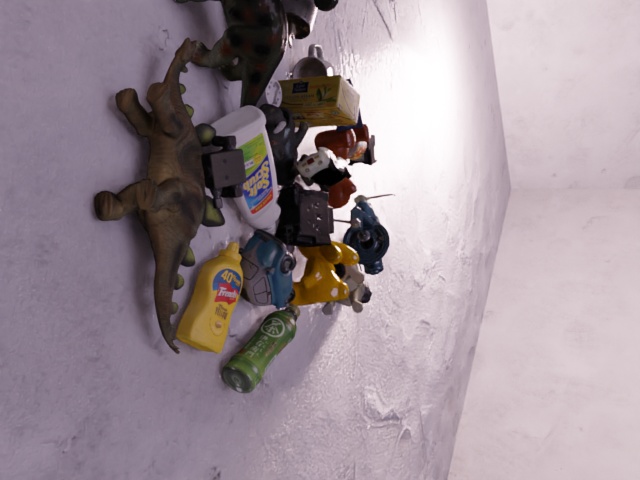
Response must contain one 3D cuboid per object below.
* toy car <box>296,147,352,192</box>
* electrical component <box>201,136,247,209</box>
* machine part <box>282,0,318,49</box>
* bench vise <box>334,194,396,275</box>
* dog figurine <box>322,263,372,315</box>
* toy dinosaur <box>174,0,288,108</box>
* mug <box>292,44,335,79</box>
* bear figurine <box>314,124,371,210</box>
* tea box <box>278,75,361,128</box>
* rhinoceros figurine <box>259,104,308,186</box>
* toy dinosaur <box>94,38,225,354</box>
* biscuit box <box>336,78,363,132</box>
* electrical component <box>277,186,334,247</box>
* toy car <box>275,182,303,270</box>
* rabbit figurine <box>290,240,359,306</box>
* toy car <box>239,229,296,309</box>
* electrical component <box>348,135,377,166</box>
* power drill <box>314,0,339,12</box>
[{"bbox_3d":[0.011,-0.143,1.100,0.056,0.073,0.201,62,14,9],"label":"toy car"},{"bbox_3d":[-0.144,-0.105,0.811,0.078,0.045,0.102,-26,115,-40],"label":"electrical component"},{"bbox_3d":[-0.036,-0.503,1.100,0.079,0.079,0.243,41,58,-55],"label":"machine part"},{"bbox_3d":[0.112,-0.033,1.355,0.240,0.129,0.223,42,49,-66],"label":"bench vise"},{"bbox_3d":[0.068,0.094,1.355,0.190,0.121,0.172,-33,125,-72],"label":"dog figurine"},{"bbox_3d":[-0.118,-0.352,0.851,0.131,0.192,0.404,-56,138,-39],"label":"toy dinosaur"},{"bbox_3d":[-0.007,-0.367,1.174,0.107,0.081,0.109,-35,120,-67],"label":"mug"},{"bbox_3d":[0.051,-0.160,1.249,0.120,0.132,0.195,-26,110,-53],"label":"bear figurine"},{"bbox_3d":[-0.017,-0.270,1.063,0.098,0.170,0.068,20,75,-62],"label":"tea box"},{"bbox_3d":[-0.080,-0.186,1.036,0.112,0.073,0.190,-52,156,-26],"label":"rhinoceros figurine"},{"bbox_3d":[-0.219,-0.060,0.796,0.198,0.105,0.471,12,87,-64],"label":"toy dinosaur"},{"bbox_3d":[0.055,-0.307,1.216,0.203,0.059,0.062,-95,172,-60],"label":"biscuit box"},{"bbox_3d":[-0.024,-0.044,1.093,0.134,0.058,0.114,3,83,-52],"label":"electrical component"},{"bbox_3d":[-0.062,-0.027,1.134,0.089,0.053,0.202,45,55,-50],"label":"toy car"},{"bbox_3d":[-0.005,0.052,1.171,0.122,0.162,0.173,5,71,-49],"label":"rabbit figurine"},{"bbox_3d":[-0.113,0.068,1.016,0.103,0.109,0.161,-28,132,-32],"label":"toy car"},{"bbox_3d":[0.101,-0.250,1.382,0.048,0.075,0.119,-39,124,-52],"label":"electrical component"},{"bbox_3d":[-0.073,-0.444,0.984,0.207,0.086,0.231,-19,106,-22],"label":"power drill"}]
